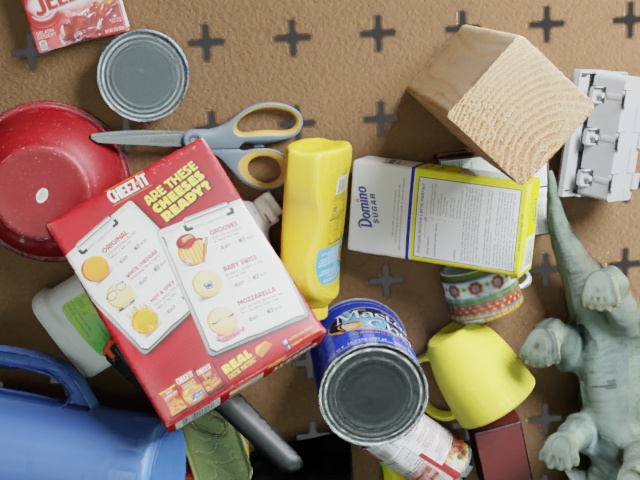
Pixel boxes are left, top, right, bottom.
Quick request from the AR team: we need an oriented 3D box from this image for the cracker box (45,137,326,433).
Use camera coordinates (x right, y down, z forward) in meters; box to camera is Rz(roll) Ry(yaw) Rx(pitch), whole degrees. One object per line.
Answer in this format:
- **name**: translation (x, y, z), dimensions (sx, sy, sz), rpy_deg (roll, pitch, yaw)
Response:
- **cracker box**: translation (-0.120, 0.041, 0.963), dimensions (0.164, 0.072, 0.214), rpy_deg (-31, 78, -13)

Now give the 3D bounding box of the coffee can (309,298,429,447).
- **coffee can**: translation (0.044, 0.126, 1.043), dimensions (0.102, 0.140, 0.103), rpy_deg (-1, 104, -4)

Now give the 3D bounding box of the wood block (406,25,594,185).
- **wood block**: translation (0.154, -0.127, 0.954), dimensions (0.090, 0.206, 0.090), rpy_deg (40, 98, -12)

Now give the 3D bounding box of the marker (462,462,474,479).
- **marker**: translation (0.126, 0.287, 1.150), dimensions (0.020, 0.020, 0.121), rpy_deg (30, 100, -11)

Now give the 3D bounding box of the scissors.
- **scissors**: translation (-0.112, -0.081, 1.036), dimensions (0.201, 0.016, 0.096), rpy_deg (-14, 109, -6)

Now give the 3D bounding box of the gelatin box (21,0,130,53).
- **gelatin box**: translation (-0.230, -0.221, 0.995), dimensions (0.089, 0.030, 0.073), rpy_deg (-14, 104, -1)

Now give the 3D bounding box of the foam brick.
- **foam brick**: translation (0.188, 0.221, 1.122), dimensions (0.051, 0.053, 0.078), rpy_deg (-14, 105, -1)

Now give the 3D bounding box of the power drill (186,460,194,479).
- **power drill**: translation (-0.182, 0.310, 1.115), dimensions (0.184, 0.057, 0.188), rpy_deg (15, 102, -8)

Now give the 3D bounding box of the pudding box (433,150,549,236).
- **pudding box**: translation (0.172, -0.045, 1.063), dimensions (0.113, 0.039, 0.090), rpy_deg (-5, 104, 0)

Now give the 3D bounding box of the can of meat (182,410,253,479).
- **can of meat**: translation (-0.106, 0.192, 1.078), dimensions (0.057, 0.084, 0.102), rpy_deg (-16, 104, 0)

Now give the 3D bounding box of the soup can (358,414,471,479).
- **soup can**: translation (0.096, 0.212, 1.104), dimensions (0.102, 0.068, 0.068), rpy_deg (35, 99, -13)

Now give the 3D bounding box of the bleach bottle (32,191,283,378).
- **bleach bottle**: translation (-0.150, 0.027, 1.047), dimensions (0.251, 0.068, 0.102), rpy_deg (-34, 103, 2)

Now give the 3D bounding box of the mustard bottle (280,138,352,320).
- **mustard bottle**: translation (-0.007, 0.001, 1.032), dimensions (0.058, 0.096, 0.192), rpy_deg (8, 105, 15)

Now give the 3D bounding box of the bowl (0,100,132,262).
- **bowl**: translation (-0.263, -0.050, 1.023), dimensions (0.162, 0.055, 0.162), rpy_deg (-1, 104, -4)

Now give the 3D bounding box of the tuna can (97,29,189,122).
- **tuna can**: translation (-0.167, -0.157, 1.013), dimensions (0.086, 0.034, 0.086), rpy_deg (-1, 104, -4)

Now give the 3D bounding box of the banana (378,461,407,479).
- **banana**: translation (0.055, 0.321, 1.148), dimensions (0.070, 0.037, 0.198), rpy_deg (25, 99, 12)

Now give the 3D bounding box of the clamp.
- **clamp**: translation (-0.100, 0.118, 1.022), dimensions (0.209, 0.164, 0.036), rpy_deg (22, 140, -13)

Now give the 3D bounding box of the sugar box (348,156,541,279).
- **sugar box**: translation (0.116, -0.025, 1.022), dimensions (0.176, 0.048, 0.093), rpy_deg (11, 106, 26)

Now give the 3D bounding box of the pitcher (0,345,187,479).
- **pitcher**: translation (-0.255, 0.199, 1.010), dimensions (0.243, 0.145, 0.149), rpy_deg (4, 141, 14)
